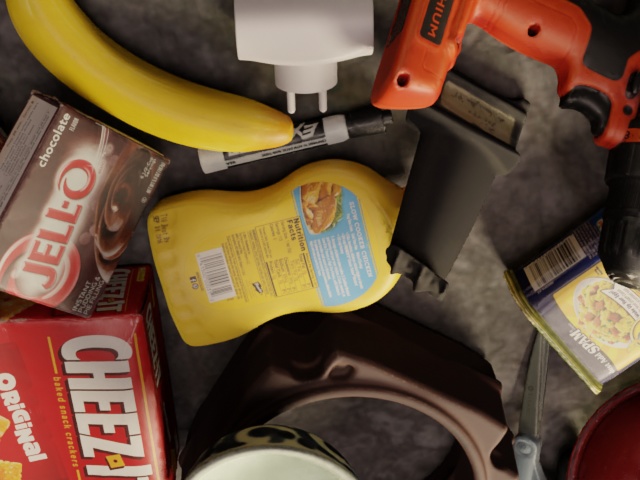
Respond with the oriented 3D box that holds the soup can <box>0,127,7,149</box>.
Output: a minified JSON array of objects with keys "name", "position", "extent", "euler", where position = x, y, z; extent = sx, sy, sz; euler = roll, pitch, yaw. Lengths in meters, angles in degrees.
[{"name":"soup can","position":[-0.234,-0.076,0.615],"extent":[0.068,0.068,0.102],"euler":[-26,117,12]}]

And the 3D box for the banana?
[{"name":"banana","position":[-0.108,-0.100,0.617],"extent":[0.197,0.037,0.070],"euler":[37,127,-19]}]

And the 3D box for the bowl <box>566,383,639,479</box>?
[{"name":"bowl","position":[0.255,0.176,0.733],"extent":[0.162,0.055,0.162],"euler":[0,87,-3]}]

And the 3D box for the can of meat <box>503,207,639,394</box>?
[{"name":"can of meat","position":[0.184,0.038,0.697],"extent":[0.084,0.057,0.102],"euler":[-37,115,16]}]

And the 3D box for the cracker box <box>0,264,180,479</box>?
[{"name":"cracker box","position":[-0.211,0.109,0.718],"extent":[0.213,0.072,0.164],"euler":[-4,120,0]}]

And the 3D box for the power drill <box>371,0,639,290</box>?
[{"name":"power drill","position":[0.127,-0.082,0.586],"extent":[0.187,0.057,0.184],"euler":[17,79,-9]}]

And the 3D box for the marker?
[{"name":"marker","position":[-0.015,-0.063,0.656],"extent":[0.121,0.020,0.020],"euler":[-12,119,5]}]

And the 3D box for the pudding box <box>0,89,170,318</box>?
[{"name":"pudding box","position":[-0.151,-0.018,0.624],"extent":[0.089,0.039,0.113],"euler":[27,88,-52]}]

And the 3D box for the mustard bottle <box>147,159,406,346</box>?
[{"name":"mustard bottle","position":[-0.004,0.001,0.669],"extent":[0.191,0.058,0.096],"euler":[-13,104,6]}]

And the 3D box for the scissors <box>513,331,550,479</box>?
[{"name":"scissors","position":[0.164,0.163,0.769],"extent":[0.096,0.016,0.202],"euler":[30,120,20]}]

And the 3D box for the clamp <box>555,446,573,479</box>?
[{"name":"clamp","position":[0.201,0.273,0.818],"extent":[0.164,0.036,0.210],"euler":[37,119,9]}]
